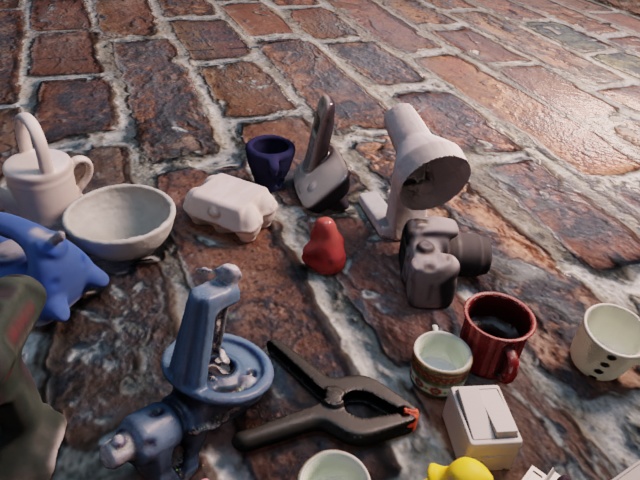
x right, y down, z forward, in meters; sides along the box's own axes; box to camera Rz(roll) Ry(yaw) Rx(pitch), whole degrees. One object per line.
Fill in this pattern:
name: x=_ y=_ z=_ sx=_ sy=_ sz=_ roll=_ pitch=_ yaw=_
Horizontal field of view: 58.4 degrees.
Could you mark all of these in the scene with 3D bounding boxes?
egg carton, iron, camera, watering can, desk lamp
egg carton: x=-0.153 y=-0.057 z=0.978 sx=0.150 sy=0.069 sz=0.107 roll=19 pitch=39 yaw=18
iron: x=-0.429 y=0.016 z=0.787 sx=0.257 sy=0.141 sz=0.119 roll=16 pitch=38 yaw=15
camera: x=0.197 y=0.024 z=0.883 sx=0.137 sy=0.101 sz=0.143 roll=3 pitch=36 yaw=-3
watering can: x=-0.448 y=-0.103 z=0.901 sx=0.100 sy=0.194 sz=0.173 roll=20 pitch=39 yaw=20
desk lamp: x=0.147 y=-0.104 z=0.956 sx=0.118 sy=0.214 sz=0.202 roll=-8 pitch=38 yaw=-17

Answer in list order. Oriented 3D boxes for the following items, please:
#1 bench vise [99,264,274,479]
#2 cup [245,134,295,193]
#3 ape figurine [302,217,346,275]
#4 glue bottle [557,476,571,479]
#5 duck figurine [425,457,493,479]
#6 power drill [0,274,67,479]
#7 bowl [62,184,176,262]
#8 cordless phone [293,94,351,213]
bench vise: x=-0.122 y=0.143 z=0.584 sx=0.121 sy=0.220 sz=0.208 roll=15 pitch=38 yaw=14
cup: x=-0.091 y=-0.129 z=1.062 sx=0.092 sy=0.095 sz=0.117 roll=-4 pitch=37 yaw=-11
ape figurine: x=0.008 y=0.003 z=0.896 sx=0.078 sy=0.092 sz=0.076 roll=-14 pitch=40 yaw=-24
glue bottle: x=0.190 y=0.259 z=0.503 sx=0.078 sy=0.173 sz=0.037 roll=-9 pitch=38 yaw=-18
duck figurine: x=0.149 y=0.256 z=0.575 sx=0.104 sy=0.086 sz=0.077 roll=13 pitch=37 yaw=11
power drill: x=-0.314 y=0.153 z=0.558 sx=0.075 sy=0.208 sz=0.229 roll=-1 pitch=37 yaw=-8
bowl: x=-0.309 y=-0.017 z=0.901 sx=0.167 sy=0.075 sz=0.167 roll=3 pitch=36 yaw=-2
cordless phone: x=0.007 y=-0.155 z=1.032 sx=0.094 sy=0.185 sz=0.147 roll=-7 pitch=38 yaw=-15
